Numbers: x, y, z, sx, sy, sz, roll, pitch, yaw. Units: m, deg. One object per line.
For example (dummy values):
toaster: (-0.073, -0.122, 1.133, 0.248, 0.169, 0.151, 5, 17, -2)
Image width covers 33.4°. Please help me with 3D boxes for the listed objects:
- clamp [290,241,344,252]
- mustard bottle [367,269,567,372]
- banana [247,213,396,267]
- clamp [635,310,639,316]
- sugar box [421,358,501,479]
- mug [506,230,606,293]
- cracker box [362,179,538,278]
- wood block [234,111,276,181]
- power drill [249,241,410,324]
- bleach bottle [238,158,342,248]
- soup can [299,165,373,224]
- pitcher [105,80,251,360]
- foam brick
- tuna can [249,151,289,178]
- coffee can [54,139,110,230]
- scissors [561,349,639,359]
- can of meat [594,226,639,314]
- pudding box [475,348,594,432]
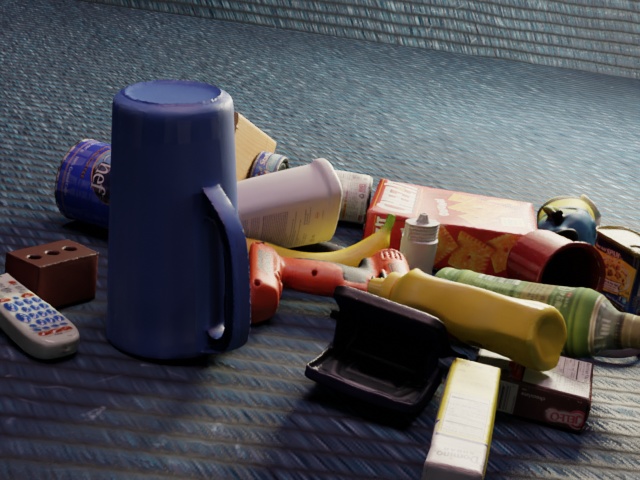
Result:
clamp: (-0.045, -0.003, 1.300, 0.171, 0.039, 0.120, -4, 25, -15)
mustard bottle: (0.128, 0.068, 1.001, 0.192, 0.058, 0.096, 16, -9, 33)
banana: (0.000, 0.019, 1.219, 0.197, 0.069, 0.037, -10, -10, -20)
clamp: (0.431, 0.082, 1.132, 0.036, 0.164, 0.210, -40, 52, -24)
sugar box: (0.102, 0.166, 0.792, 0.048, 0.093, 0.176, 10, 20, 8)
mug: (0.280, 0.042, 1.253, 0.117, 0.093, 0.082, 34, 1, -27)
cracker box: (0.169, -0.016, 1.377, 0.214, 0.072, 0.164, 10, 18, 6)
wood block: (-0.130, -0.113, 1.396, 0.090, 0.091, 0.206, 14, -2, 11)
power drill: (0.016, 0.060, 1.117, 0.187, 0.057, 0.184, 7, 24, -8)
bleach bottle: (-0.104, -0.024, 1.208, 0.250, 0.103, 0.068, -11, 48, -21)
soup can: (0.017, -0.061, 1.448, 0.102, 0.068, 0.068, 9, 19, -1)
pitcher: (-0.129, -0.017, 0.988, 0.149, 0.243, 0.145, 4, 22, 3)
foam brick: (-0.270, 0.036, 1.071, 0.053, 0.051, 0.078, 21, 23, 33)
tuna can: (-0.069, -0.074, 1.421, 0.034, 0.086, 0.086, 14, 20, 11)
coffee can: (-0.229, -0.056, 1.275, 0.140, 0.103, 0.102, 16, 20, 23)
scissors: (0.253, 0.108, 1.142, 0.201, 0.016, 0.096, 0, 19, -23)
can of meat: (0.369, 0.039, 1.284, 0.057, 0.084, 0.102, 0, 21, -24)
pudding box: (0.199, 0.135, 1.008, 0.113, 0.039, 0.090, 15, 18, 13)
